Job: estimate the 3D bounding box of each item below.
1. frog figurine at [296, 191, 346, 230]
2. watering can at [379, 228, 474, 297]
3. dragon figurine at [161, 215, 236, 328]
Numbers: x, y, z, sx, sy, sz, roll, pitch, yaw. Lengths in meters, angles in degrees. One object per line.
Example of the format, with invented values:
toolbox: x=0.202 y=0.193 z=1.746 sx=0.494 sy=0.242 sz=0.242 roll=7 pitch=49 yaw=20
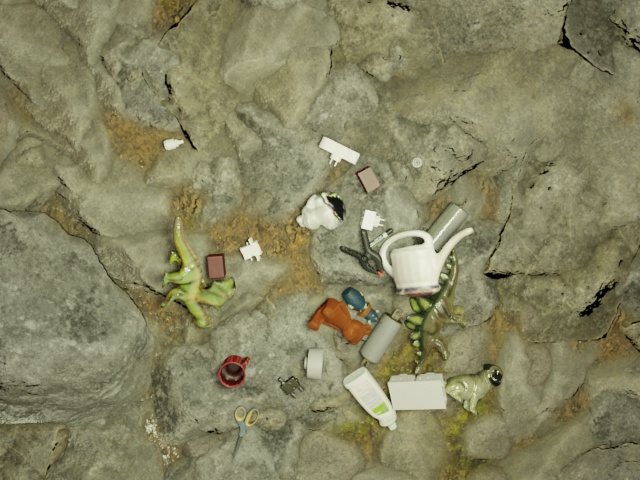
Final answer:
frog figurine: x=0.005 y=-0.088 z=1.750 sx=0.136 sy=0.125 sz=0.157 roll=43 pitch=130 yaw=-16
watering can: x=0.349 y=0.074 z=1.699 sx=0.346 sy=0.104 sz=0.225 roll=-10 pitch=85 yaw=37
dragon figurine: x=-0.395 y=0.129 z=1.709 sx=0.243 sy=0.124 sz=0.403 roll=14 pitch=115 yaw=-3
